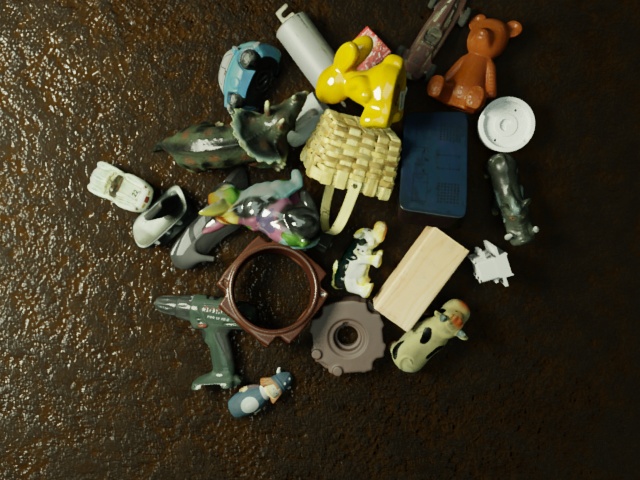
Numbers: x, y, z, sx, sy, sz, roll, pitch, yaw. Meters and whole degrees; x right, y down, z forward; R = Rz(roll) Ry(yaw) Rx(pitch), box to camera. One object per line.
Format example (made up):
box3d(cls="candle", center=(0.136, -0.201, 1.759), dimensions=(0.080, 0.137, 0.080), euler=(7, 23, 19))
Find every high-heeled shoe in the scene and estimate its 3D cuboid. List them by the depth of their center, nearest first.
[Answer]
box3d(cls="high-heeled shoe", center=(-0.245, -0.049, 1.183), dimensions=(0.145, 0.086, 0.248), euler=(7, 72, 40))

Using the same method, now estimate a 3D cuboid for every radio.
box3d(cls="radio", center=(0.224, -0.141, 1.069), dimensions=(0.131, 0.073, 0.229), euler=(4, 70, 6))

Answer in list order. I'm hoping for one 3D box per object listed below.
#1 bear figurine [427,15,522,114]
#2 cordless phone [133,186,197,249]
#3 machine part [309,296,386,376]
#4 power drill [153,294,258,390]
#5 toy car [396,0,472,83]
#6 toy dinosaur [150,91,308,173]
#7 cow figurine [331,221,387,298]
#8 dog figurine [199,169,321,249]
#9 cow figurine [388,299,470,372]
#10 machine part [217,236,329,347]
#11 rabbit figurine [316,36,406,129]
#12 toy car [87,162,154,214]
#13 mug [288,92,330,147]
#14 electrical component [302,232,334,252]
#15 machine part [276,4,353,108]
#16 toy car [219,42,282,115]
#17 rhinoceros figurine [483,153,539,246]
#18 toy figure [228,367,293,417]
box3d(cls="bear figurine", center=(0.309, -0.352, 1.056), dimensions=(0.120, 0.132, 0.195), euler=(27, 105, 23))
box3d(cls="cordless phone", center=(-0.344, -0.039, 1.118), dimensions=(0.146, 0.184, 0.088), euler=(-40, 96, 7))
box3d(cls="machine part", center=(0.061, 0.207, 1.168), dimensions=(0.179, 0.056, 0.179), euler=(0, 95, 4))
box3d(cls="power drill", center=(-0.251, 0.222, 1.194), dimensions=(0.232, 0.086, 0.207), euler=(-2, 88, 3))
box3d(cls="toy car", center=(0.230, -0.414, 1.086), dimensions=(0.089, 0.053, 0.202), euler=(33, 90, 4))
box3d(cls="toy dinosaur", center=(-0.205, -0.188, 1.058), dimensions=(0.405, 0.192, 0.131), euler=(-7, 90, 16))
box3d(cls="cow figurine", center=(0.085, 0.034, 1.146), dimensions=(0.098, 0.068, 0.167), euler=(16, 96, 10))
box3d(cls="dog figurine", center=(-0.126, -0.045, 1.071), dimensions=(0.219, 0.108, 0.191), euler=(-17, 65, -14))
box3d(cls="cow figurine", center=(0.230, 0.197, 1.115), dimensions=(0.085, 0.127, 0.195), euler=(44, 100, -3))
box3d(cls="machine part", center=(-0.098, 0.105, 1.128), dimensions=(0.201, 0.087, 0.201), euler=(40, 76, 1))
box3d(cls="rabbit figurine", center=(0.068, -0.293, 1.010), dimensions=(0.173, 0.122, 0.162), euler=(13, 126, 26))
box3d(cls="toy car", center=(-0.432, -0.114, 1.152), dimensions=(0.202, 0.056, 0.073), euler=(23, 89, 32))
box3d(cls="mug", center=(-0.030, -0.239, 1.113), dimensions=(0.107, 0.109, 0.080), euler=(-39, 98, 20))
box3d(cls="electrical component", center=(-0.002, -0.003, 1.143), dimensions=(0.063, 0.094, 0.021), euler=(31, 139, 2))
box3d(cls="machine part", center=(-0.012, -0.376, 1.108), dimensions=(0.079, 0.079, 0.243), euler=(-37, 92, 8))
box3d(cls="toy car", center=(-0.158, -0.343, 1.121), dimensions=(0.103, 0.109, 0.161), euler=(36, 111, 24))
box3d(cls="rhinoceros figurine", center=(0.388, -0.082, 1.082), dimensions=(0.073, 0.112, 0.190), euler=(-13, 86, 4))
box3d(cls="toy figure", center=(-0.129, 0.344, 1.201), dimensions=(0.154, 0.058, 0.064), euler=(-30, 131, 6))
